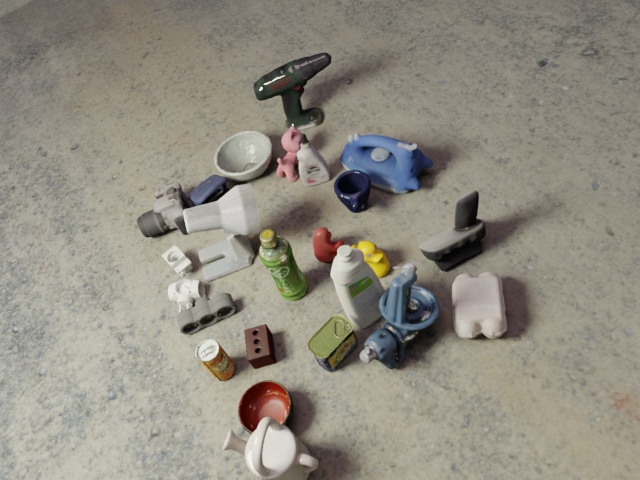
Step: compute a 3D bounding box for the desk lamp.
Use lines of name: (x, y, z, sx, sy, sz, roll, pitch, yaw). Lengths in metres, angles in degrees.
desk lamp: (-0.222, -0.021, 1.364, 0.203, 0.214, 0.117, -23, 52, -1)

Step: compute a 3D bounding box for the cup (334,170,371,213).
cup: (0.088, -0.101, 1.412, 0.091, 0.095, 0.117, -12, 53, 7)

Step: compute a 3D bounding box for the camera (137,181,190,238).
camera: (-0.420, -0.076, 1.529, 0.137, 0.101, 0.143, -24, 52, -2)

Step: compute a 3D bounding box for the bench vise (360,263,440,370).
bench vise: (0.161, 0.154, 1.129, 0.121, 0.220, 0.207, 15, 60, 25)

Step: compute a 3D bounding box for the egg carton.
egg carton: (0.329, 0.136, 1.191, 0.107, 0.069, 0.150, -5, 54, 12)

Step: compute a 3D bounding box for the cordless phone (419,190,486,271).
cordless phone: (0.287, -0.030, 1.249, 0.147, 0.185, 0.094, -30, 53, -7)

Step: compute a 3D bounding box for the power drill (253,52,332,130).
power drill: (-0.060, -0.413, 1.606, 0.229, 0.209, 0.075, -14, 52, 5)

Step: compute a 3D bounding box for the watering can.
watering can: (-0.093, 0.389, 1.044, 0.172, 0.194, 0.101, -13, 53, 6)

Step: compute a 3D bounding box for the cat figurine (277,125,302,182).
cat figurine: (-0.079, -0.242, 1.545, 0.067, 0.118, 0.128, 17, 61, 25)

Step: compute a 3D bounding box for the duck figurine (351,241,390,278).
duck figurine: (0.109, 0.033, 1.315, 0.104, 0.086, 0.077, 30, 67, 31)

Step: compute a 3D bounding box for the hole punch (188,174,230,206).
hole punch: (-0.299, -0.127, 1.539, 0.100, 0.091, 0.109, 33, 69, 32)

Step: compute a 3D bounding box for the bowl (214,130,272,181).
bowl: (-0.204, -0.221, 1.591, 0.167, 0.075, 0.167, -7, 53, 10)

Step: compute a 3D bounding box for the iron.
iron: (0.147, -0.217, 1.450, 0.257, 0.142, 0.119, 18, 62, 26)

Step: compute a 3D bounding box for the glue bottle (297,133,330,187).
glue bottle: (-0.026, -0.210, 1.472, 0.078, 0.173, 0.037, -19, 52, 2)

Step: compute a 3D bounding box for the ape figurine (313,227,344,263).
ape figurine: (0.012, 0.005, 1.358, 0.077, 0.092, 0.076, 35, 70, 33)
